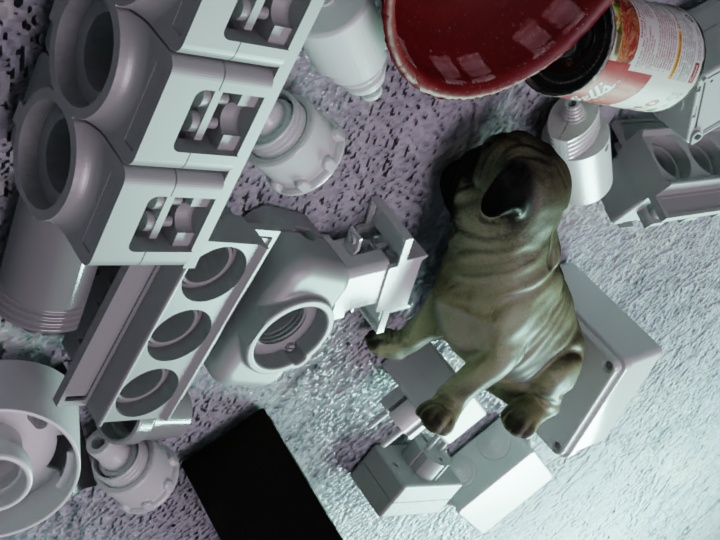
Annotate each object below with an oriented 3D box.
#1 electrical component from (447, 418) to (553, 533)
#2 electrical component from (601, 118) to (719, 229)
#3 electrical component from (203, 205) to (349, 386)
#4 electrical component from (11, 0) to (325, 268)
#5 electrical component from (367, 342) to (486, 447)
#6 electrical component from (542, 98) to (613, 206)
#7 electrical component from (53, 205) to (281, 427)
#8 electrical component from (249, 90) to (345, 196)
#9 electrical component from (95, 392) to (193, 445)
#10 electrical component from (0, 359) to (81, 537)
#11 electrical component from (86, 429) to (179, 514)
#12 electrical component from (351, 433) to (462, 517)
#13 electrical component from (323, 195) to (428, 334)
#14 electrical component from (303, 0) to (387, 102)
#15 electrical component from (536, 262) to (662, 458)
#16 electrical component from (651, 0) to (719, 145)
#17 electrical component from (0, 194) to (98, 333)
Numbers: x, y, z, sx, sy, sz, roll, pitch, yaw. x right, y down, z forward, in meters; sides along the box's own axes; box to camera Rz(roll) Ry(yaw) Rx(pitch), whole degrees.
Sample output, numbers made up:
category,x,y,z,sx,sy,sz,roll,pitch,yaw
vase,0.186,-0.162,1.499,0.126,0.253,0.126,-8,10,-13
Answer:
category,x,y,z,sx,sy,sz,roll,pitch,yaw
electrical component,0.123,0.190,0.999,0.100,0.048,0.099,-39,147,0
electrical component,0.230,-0.069,0.780,0.121,0.078,0.063,-9,158,-38
electrical component,-0.054,0.019,0.616,0.054,0.059,0.095,11,122,-50
electrical component,-0.084,-0.085,0.435,0.062,0.089,0.150,-1,131,-44
electrical component,0.041,0.099,0.796,0.077,0.065,0.047,-39,147,0
electrical component,0.140,-0.082,0.697,0.043,0.043,0.081,-35,146,-7
electrical component,-0.106,0.015,0.557,0.079,0.063,0.121,3,128,-46
electrical component,-0.041,-0.070,0.538,0.048,0.048,0.062,-43,140,5
electrical component,-0.128,0.083,0.640,0.040,0.040,0.046,-51,150,17
electrical component,-0.197,0.093,0.573,0.099,0.064,0.099,-11,126,-16
electrical component,-0.144,0.118,0.661,0.048,0.048,0.062,-37,139,-3
electrical component,0.050,0.162,0.897,0.083,0.047,0.075,11,122,-50
electrical component,0.000,0.000,0.662,0.064,0.042,0.081,-13,138,-29
electrical component,-0.006,-0.110,0.526,0.040,0.040,0.078,-37,147,-3
electrical component,0.160,0.069,0.837,0.056,0.108,0.108,-13,139,-38
electrical component,0.235,-0.140,0.704,0.096,0.061,0.061,-30,146,-14
electrical component,-0.148,-0.002,0.514,0.043,0.043,0.081,-6,135,-40
